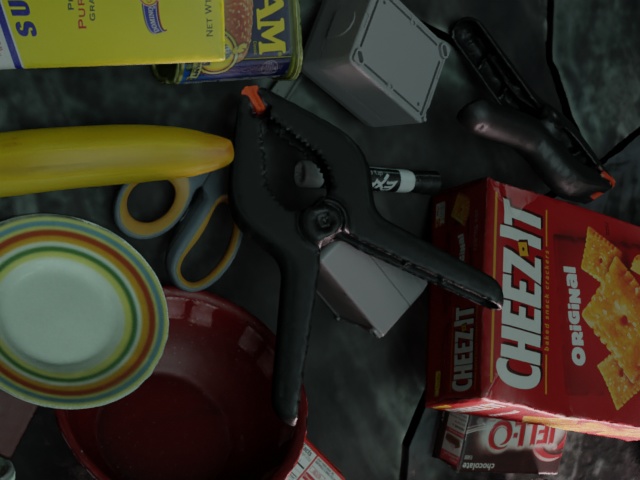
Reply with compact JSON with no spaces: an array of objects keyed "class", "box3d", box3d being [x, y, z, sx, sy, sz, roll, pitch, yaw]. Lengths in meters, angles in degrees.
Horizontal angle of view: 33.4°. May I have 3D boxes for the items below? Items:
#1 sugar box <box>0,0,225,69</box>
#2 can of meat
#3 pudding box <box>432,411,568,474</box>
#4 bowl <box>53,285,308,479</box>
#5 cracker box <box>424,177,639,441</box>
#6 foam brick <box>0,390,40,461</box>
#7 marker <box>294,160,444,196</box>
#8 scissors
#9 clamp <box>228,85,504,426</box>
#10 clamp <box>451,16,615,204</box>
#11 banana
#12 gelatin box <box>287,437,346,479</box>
[{"class":"sugar box","box3d":[-0.143,-0.142,0.595,0.176,0.048,0.093,-5,102,-8]},{"class":"can of meat","box3d":[-0.062,-0.148,0.668,0.083,0.058,0.102,-8,101,-25]},{"class":"pudding box","box3d":[0.150,0.139,0.852,0.113,0.039,0.090,9,94,-31]},{"class":"bowl","box3d":[-0.092,0.109,0.671,0.161,0.162,0.055,-5,146,-29]},{"class":"cracker box","box3d":[0.184,0.058,0.809,0.213,0.072,0.164,15,70,-31]},{"class":"foam brick","box3d":[-0.209,0.087,0.629,0.078,0.053,0.051,32,83,-30]},{"class":"marker","box3d":[0.038,-0.044,0.766,0.120,0.020,0.020,2,98,-30]},{"class":"scissors","box3d":[-0.069,-0.066,0.702,0.096,0.016,0.201,23,78,-21]},{"class":"clamp","box3d":[-0.004,0.001,0.676,0.164,0.036,0.210,-35,85,-13]},{"class":"clamp","box3d":[0.153,-0.077,0.771,0.171,0.039,0.120,40,40,-18]},{"class":"banana","box3d":[-0.149,-0.044,0.631,0.197,0.070,0.037,-11,115,-34]},{"class":"gelatin box","box3d":[-0.035,0.178,0.759,0.089,0.030,0.073,-48,117,-14]}]
